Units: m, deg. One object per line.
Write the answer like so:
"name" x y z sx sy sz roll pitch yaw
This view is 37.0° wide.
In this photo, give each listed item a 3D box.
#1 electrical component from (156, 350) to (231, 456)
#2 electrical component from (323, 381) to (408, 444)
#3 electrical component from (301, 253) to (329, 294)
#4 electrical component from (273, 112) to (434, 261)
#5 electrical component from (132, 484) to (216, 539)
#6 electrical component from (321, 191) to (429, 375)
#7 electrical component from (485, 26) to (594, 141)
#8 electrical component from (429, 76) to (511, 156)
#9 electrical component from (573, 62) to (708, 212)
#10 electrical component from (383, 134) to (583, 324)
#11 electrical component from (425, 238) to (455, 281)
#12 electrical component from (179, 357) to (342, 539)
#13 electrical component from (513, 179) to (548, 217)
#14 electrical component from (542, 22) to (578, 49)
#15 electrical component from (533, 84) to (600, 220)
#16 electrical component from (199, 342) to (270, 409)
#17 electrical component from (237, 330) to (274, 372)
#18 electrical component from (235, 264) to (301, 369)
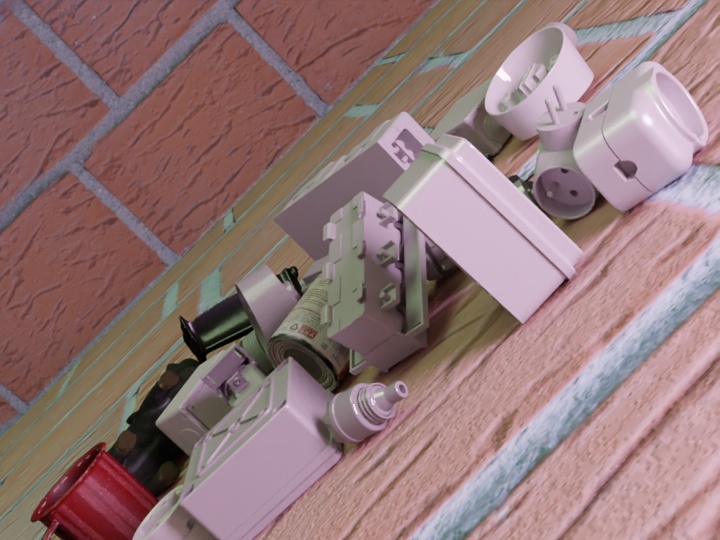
"electrical component" -0.135 0.124 1.001 0.061 0.061 0.096 -33 17 45
"electrical component" 0.006 0.090 0.704 0.061 0.035 0.035 -33 16 35
"electrical component" 0.000 0.000 0.968 0.096 0.061 0.061 -32 17 46
"electrical component" 0.014 -0.063 1.028 0.186 0.105 0.060 -30 18 50
"electrical component" -0.129 0.192 0.781 0.055 0.047 0.055 -43 12 11
"electrical component" 0.010 0.005 0.801 0.079 0.063 0.121 -36 38 35
"electrical component" 0.163 -0.169 0.985 0.099 0.064 0.099 -42 12 11
"electrical component" 0.119 -0.146 1.096 0.099 0.048 0.100 -52 14 -31
"electrical component" 0.178 -0.088 0.679 0.059 0.053 0.095 -37 14 34
"electrical component" 0.076 -0.028 0.676 0.057 0.113 0.078 -47 11 3
"electrical component" 0.067 -0.023 0.861 0.055 0.048 0.066 -34 14 12
"electrical component" -0.070 0.129 0.773 0.109 0.056 0.108 -43 12 7
"electrical component" 0.104 -0.036 0.789 0.065 0.044 0.044 -37 13 16
"electrical component" 0.181 -0.211 1.120 0.079 0.044 0.077 -31 18 51
"electrical component" 0.144 -0.088 0.739 0.044 0.079 0.077 -7 33 35
"electrical component" -0.090 0.104 0.901 0.042 0.081 0.064 -46 34 -4
"electrical component" -0.111 0.092 1.078 0.081 0.043 0.043 -39 13 25
"electrical component" -0.079 0.046 1.005 0.064 0.099 0.099 -39 11 -4
